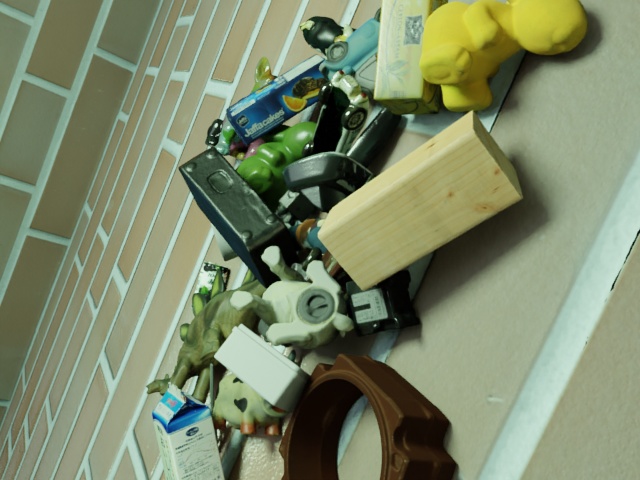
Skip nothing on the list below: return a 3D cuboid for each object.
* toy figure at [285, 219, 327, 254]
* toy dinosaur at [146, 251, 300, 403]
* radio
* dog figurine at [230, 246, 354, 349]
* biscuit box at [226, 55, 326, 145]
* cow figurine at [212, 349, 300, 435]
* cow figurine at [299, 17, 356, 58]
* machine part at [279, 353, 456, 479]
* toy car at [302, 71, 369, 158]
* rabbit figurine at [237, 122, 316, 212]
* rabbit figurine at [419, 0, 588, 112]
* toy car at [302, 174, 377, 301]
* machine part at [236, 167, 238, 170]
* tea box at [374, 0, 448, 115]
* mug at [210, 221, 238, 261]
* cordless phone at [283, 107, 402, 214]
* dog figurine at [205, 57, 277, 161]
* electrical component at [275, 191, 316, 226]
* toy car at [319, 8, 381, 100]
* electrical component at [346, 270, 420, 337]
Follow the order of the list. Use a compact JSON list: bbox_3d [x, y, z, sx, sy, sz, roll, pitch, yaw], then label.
[{"bbox_3d":[-0.002,-0.001,0.837,0.155,0.058,0.064,8,92,53],"label":"toy figure"},{"bbox_3d":[-0.170,0.148,0.968,0.471,0.105,0.199,-38,40,24],"label":"toy dinosaur"},{"bbox_3d":[-0.131,-0.039,0.861,0.073,0.131,0.230,-37,60,-15],"label":"radio"},{"bbox_3d":[-0.019,0.115,0.760,0.173,0.190,0.121,36,74,29],"label":"dog figurine"},{"bbox_3d":[-0.069,-0.253,0.969,0.203,0.062,0.059,-32,33,0],"label":"biscuit box"},{"bbox_3d":[-0.095,0.237,0.836,0.195,0.085,0.127,-21,63,50],"label":"cow figurine"},{"bbox_3d":[0.029,-0.346,0.935,0.068,0.098,0.168,-56,36,10],"label":"cow figurine"},{"bbox_3d":[0.042,0.252,0.626,0.201,0.087,0.201,35,101,56],"label":"machine part"},{"bbox_3d":[0.024,-0.163,0.825,0.074,0.056,0.201,52,145,24],"label":"toy car"},{"bbox_3d":[-0.056,-0.144,0.970,0.170,0.121,0.159,-41,33,10],"label":"rabbit figurine"},{"bbox_3d":[0.219,-0.240,0.625,0.173,0.121,0.162,-3,61,40],"label":"rabbit figurine"},{"bbox_3d":[0.052,0.004,0.729,0.202,0.089,0.053,-51,4,24],"label":"toy car"},{"bbox_3d":[-0.155,-0.071,1.096,0.179,0.056,0.179,-32,49,45],"label":"machine part"},{"bbox_3d":[0.123,-0.259,0.712,0.068,0.098,0.169,7,91,26],"label":"tea box"},{"bbox_3d":[-0.141,-0.027,0.980,0.081,0.107,0.109,129,123,-79],"label":"mug"},{"bbox_3d":[0.047,-0.123,0.765,0.089,0.146,0.184,40,99,27],"label":"cordless phone"},{"bbox_3d":[-0.143,-0.271,1.139,0.219,0.108,0.192,-61,31,6],"label":"dog figurine"},{"bbox_3d":[-0.038,-0.064,0.908,0.102,0.078,0.045,-51,54,6],"label":"electrical component"},{"bbox_3d":[0.090,-0.268,0.818,0.162,0.109,0.103,-34,71,20],"label":"toy car"},{"bbox_3d":[0.065,0.083,0.691,0.119,0.048,0.074,-16,80,46],"label":"electrical component"}]
